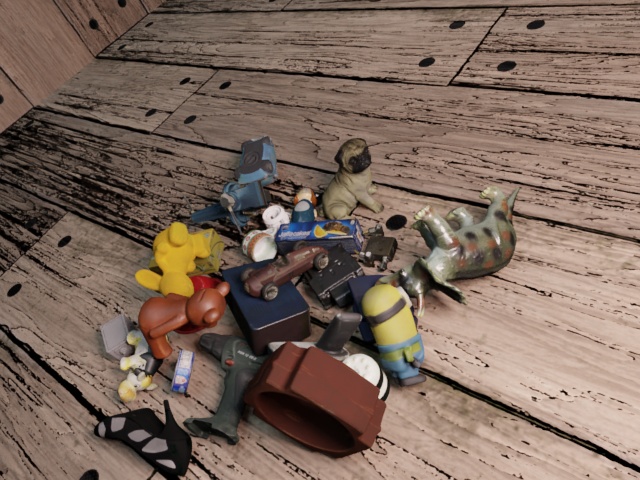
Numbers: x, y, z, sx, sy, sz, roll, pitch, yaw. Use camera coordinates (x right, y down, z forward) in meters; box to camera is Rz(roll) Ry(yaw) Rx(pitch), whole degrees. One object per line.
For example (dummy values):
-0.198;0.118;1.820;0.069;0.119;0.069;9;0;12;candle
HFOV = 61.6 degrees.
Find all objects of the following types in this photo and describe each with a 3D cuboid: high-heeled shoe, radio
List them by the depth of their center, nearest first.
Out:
-0.350;0.404;1.054;0.249;0.086;0.145;-26;72;28;high-heeled shoe
-0.115;0.131;1.126;0.131;0.073;0.230;-15;34;-20;radio

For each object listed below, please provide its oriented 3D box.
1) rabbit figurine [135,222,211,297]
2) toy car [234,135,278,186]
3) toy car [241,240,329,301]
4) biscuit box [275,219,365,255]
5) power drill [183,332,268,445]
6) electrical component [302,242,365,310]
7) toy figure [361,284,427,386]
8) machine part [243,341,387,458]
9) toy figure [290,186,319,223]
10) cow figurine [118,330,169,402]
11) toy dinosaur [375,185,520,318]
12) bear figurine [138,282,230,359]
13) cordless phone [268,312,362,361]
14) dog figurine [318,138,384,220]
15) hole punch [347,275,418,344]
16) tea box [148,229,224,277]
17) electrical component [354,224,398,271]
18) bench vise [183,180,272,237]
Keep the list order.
-0.342;0.067;1.236;0.162;0.121;0.173;-21;63;13;rabbit figurine
-0.165;-0.203;1.483;0.109;0.102;0.162;-12;56;19;toy car
-0.070;0.055;1.118;0.202;0.053;0.089;-29;36;-28;toy car
-0.003;-0.004;1.244;0.203;0.062;0.059;-3;48;24;biscuit box
-0.184;0.286;1.060;0.232;0.085;0.207;4;45;27;power drill
0.035;0.082;1.148;0.115;0.058;0.134;-35;43;-5;electrical component
0.131;0.164;0.934;0.082;0.180;0.089;-13;0;37;toy figure
-0.010;0.261;0.875;0.201;0.201;0.087;35;53;-4;machine part
-0.036;-0.084;1.344;0.064;0.057;0.154;16;46;-10;toy figure
-0.381;0.272;1.177;0.098;0.068;0.167;-11;47;9;cow figurine
0.294;0.013;1.031;0.405;0.131;0.192;-19;75;-22;toy dinosaur
-0.273;0.162;1.128;0.196;0.131;0.120;-8;41;11;bear figurine
-0.009;0.185;0.962;0.146;0.184;0.089;5;50;-18;cordless phone
0.051;-0.138;1.251;0.172;0.190;0.121;-28;43;2;dog figurine
0.118;0.123;1.048;0.116;0.092;0.142;-22;40;2;hole punch
-0.339;0.039;1.368;0.170;0.068;0.098;-9;48;17;tea box
0.124;0.016;1.174;0.078;0.045;0.102;8;54;34;electrical component
-0.235;-0.082;1.360;0.241;0.128;0.224;-15;13;19;bench vise
